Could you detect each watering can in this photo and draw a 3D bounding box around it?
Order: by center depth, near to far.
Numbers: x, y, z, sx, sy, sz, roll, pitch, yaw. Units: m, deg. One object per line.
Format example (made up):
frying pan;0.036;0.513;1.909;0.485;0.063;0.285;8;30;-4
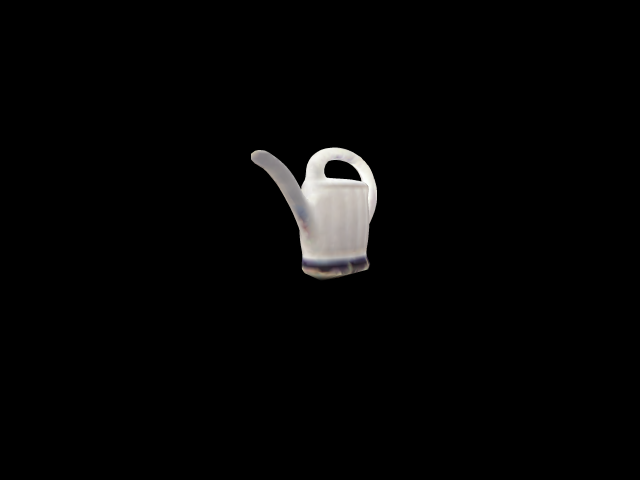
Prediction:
watering can;0.003;-0.043;0.850;0.104;0.224;0.349;2;4;34
